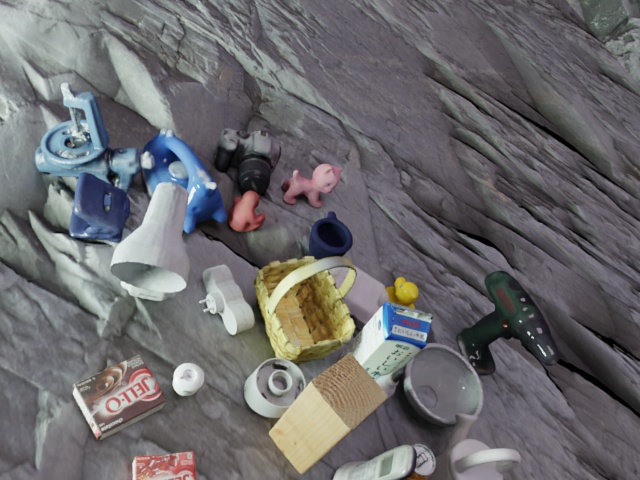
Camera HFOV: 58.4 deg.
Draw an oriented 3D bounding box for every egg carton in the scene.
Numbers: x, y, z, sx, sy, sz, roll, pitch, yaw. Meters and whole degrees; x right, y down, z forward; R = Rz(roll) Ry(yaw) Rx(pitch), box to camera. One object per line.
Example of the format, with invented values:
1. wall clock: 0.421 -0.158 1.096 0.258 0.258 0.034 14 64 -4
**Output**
1. egg carton: 0.067 0.112 1.172 0.150 0.069 0.107 32 45 1

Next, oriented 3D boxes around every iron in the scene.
1. iron: -0.284 -0.144 1.156 0.119 0.141 0.258 -23 66 -39

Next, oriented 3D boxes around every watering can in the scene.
1. watering can: 0.250 0.379 0.955 0.101 0.194 0.172 -7 57 -32

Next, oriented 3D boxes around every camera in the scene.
1. camera: -0.158 -0.177 1.278 0.143 0.100 0.136 12 48 -18

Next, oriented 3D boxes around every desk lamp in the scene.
1. desk lamp: -0.278 0.017 0.972 0.118 0.213 0.203 15 47 -15

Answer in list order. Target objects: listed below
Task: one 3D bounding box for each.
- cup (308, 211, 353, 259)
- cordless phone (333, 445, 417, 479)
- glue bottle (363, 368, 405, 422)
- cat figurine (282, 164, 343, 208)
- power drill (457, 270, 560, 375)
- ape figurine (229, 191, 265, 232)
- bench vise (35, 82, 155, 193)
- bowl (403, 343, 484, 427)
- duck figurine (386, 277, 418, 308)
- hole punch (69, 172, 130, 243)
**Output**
1. cup: 0.011 0.004 1.216 0.092 0.095 0.117 14 48 -17
2. cordless phone: 0.082 0.392 0.863 0.094 0.185 0.147 23 46 -8
3. glue bottle: 0.102 0.264 0.989 0.037 0.173 0.078 46 47 14
4. cat figurine: -0.010 -0.136 1.308 0.128 0.117 0.067 4 51 -25
5. power drill: 0.375 0.189 1.169 0.076 0.208 0.229 4 51 -24
6. ape figurine: -0.150 -0.065 1.193 0.076 0.092 0.077 -27 68 -40
7. bench vise: -0.418 -0.196 1.075 0.208 0.219 0.121 -3 54 -29
8. bowl: 0.224 0.288 1.102 0.168 0.074 0.167 14 48 -16
9. duck figurine: 0.177 0.128 1.204 0.078 0.086 0.104 -1 54 -28
10. hole punch: -0.404 -0.062 1.060 0.101 0.091 0.108 7 50 -22
